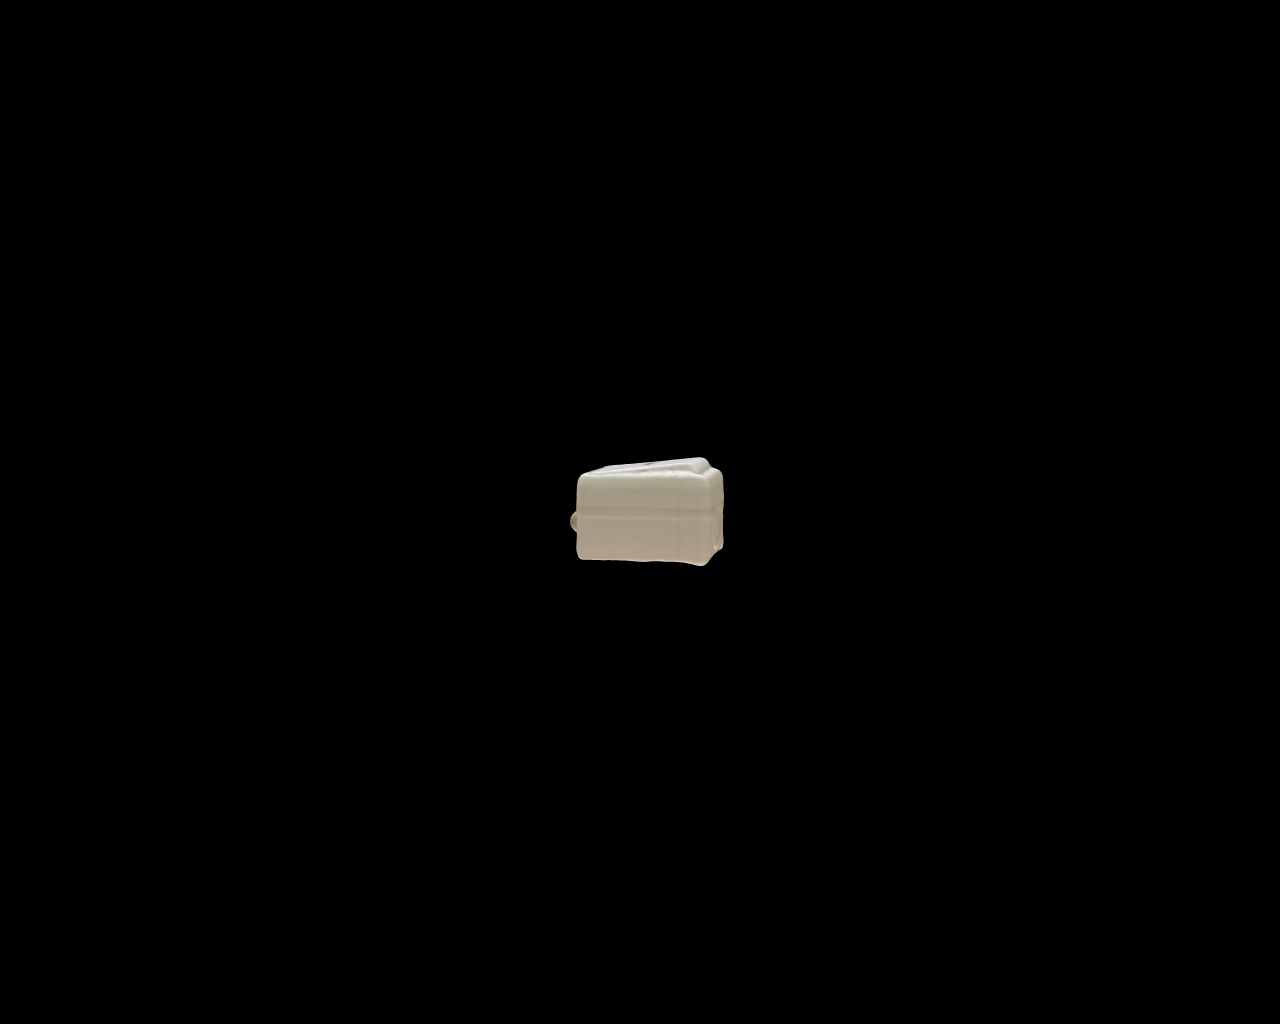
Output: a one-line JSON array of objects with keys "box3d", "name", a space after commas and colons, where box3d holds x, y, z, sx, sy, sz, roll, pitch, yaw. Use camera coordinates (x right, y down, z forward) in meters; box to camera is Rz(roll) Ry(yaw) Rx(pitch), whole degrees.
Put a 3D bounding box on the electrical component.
[{"box3d": [0.001, -0.003, 0.650, 0.096, 0.061, 0.062, 2, 8, 14], "name": "electrical component"}]
